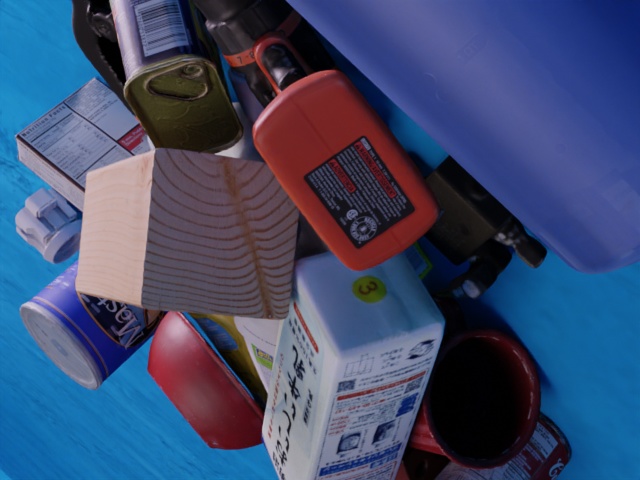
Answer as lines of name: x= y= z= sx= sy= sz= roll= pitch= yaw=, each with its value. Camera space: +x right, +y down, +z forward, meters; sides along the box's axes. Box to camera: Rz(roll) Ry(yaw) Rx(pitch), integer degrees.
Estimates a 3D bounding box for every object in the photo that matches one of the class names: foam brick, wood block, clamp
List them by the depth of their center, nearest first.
wood block: x=-0.093 y=-0.002 z=0.690 sx=0.090 sy=0.091 sz=0.206 roll=7 pitch=177 yaw=-22
clamp: x=-0.134 y=-0.161 z=0.740 sx=0.165 sy=0.036 sz=0.210 roll=19 pitch=146 yaw=30
foam brick: x=0.074 y=0.151 z=0.826 sx=0.051 sy=0.078 sz=0.053 roll=23 pitch=146 yaw=39

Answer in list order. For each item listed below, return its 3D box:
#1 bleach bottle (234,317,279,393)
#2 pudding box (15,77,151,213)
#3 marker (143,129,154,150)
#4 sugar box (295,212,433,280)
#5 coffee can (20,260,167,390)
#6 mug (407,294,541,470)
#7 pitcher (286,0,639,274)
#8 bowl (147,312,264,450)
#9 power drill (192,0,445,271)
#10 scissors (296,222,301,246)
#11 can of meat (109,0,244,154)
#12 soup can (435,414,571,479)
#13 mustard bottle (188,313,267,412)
bleach bottle: x=-0.003 y=0.088 z=0.795 sx=0.103 sy=0.068 sz=0.251 roll=20 pitch=158 yaw=18
pudding box: x=-0.175 y=-0.069 z=0.863 sx=0.113 sy=0.090 sz=0.039 roll=37 pitch=151 yaw=16
marker: x=-0.116 y=-0.055 z=0.831 sx=0.121 sy=0.020 sz=0.020 roll=67 pitch=154 yaw=10
sugar box: x=-0.005 y=0.001 z=0.770 sx=0.093 sy=0.048 sz=0.177 roll=55 pitch=155 yaw=-16
coffee can: x=-0.194 y=0.056 z=1.004 sx=0.103 sy=0.140 sz=0.103 roll=34 pitch=150 yaw=22
mug: x=0.087 y=0.095 z=0.732 sx=0.082 sy=0.093 sz=0.117 roll=-9 pitch=95 yaw=64
pitcher: x=0.074 y=-0.109 z=0.434 sx=0.243 sy=0.145 sz=0.149 roll=45 pitch=180 yaw=-6
bowl: x=-0.105 y=0.133 z=0.953 sx=0.162 sy=0.055 sz=0.162 roll=49 pitch=169 yaw=12
power drill: x=-0.011 y=-0.080 z=0.564 sx=0.184 sy=0.057 sz=0.188 roll=50 pitch=-170 yaw=-29
scissors: x=-0.046 y=-0.045 z=0.752 sx=0.016 sy=0.096 sz=0.202 roll=25 pitch=-169 yaw=-27
can of meat: x=-0.091 y=-0.112 z=0.672 sx=0.102 sy=0.057 sz=0.084 roll=68 pitch=-174 yaw=-63
soup can: x=0.123 y=0.173 z=0.760 sx=0.069 sy=0.102 sz=0.068 roll=34 pitch=150 yaw=22
mustard bottle: x=-0.073 y=0.080 z=0.954 sx=0.191 sy=0.058 sz=0.096 roll=53 pitch=163 yaw=-15
